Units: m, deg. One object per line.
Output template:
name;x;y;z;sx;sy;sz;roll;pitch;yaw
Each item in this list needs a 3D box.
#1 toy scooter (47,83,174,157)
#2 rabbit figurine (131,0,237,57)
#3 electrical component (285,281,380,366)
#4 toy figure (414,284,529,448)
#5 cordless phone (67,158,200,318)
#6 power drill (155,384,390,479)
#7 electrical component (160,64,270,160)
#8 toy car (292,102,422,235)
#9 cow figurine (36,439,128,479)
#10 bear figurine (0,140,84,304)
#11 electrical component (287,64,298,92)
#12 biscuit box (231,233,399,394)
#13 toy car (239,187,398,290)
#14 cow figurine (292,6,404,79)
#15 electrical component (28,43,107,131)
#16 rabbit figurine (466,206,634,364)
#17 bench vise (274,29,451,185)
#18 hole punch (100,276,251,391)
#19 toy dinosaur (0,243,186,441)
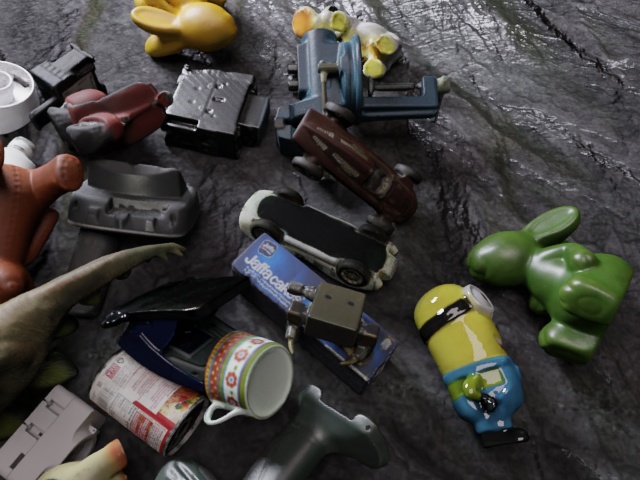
toy scooter;-0.262;-0.159;0.684;0.135;0.075;0.184;-34;32;-22
rabbit figurine;-0.198;-0.342;0.795;0.162;0.121;0.173;-34;69;-15
electrical component;0.010;0.085;0.548;0.102;0.045;0.078;12;32;0
toy figure;0.163;0.131;0.583;0.089;0.082;0.180;-7;64;-10
cordless phone;-0.230;0.005;0.638;0.147;0.088;0.184;8;72;-1
power drill;-0.030;0.241;0.477;0.232;0.085;0.207;22;54;42
electrical component;-0.139;-0.176;0.744;0.134;0.058;0.115;9;63;2
toy car;0.051;-0.081;0.640;0.089;0.202;0.053;-57;38;-3
cow figurine;-0.200;0.290;0.461;0.127;0.085;0.195;-19;78;-24
bear figurine;-0.333;0.009;0.566;0.120;0.132;0.196;15;62;-44
electrical component;-0.002;-0.245;0.809;0.094;0.021;0.063;-1;62;-6
biscuit box;-0.011;0.081;0.608;0.203;0.062;0.059;38;65;15
toy car;-0.001;-0.002;0.659;0.202;0.056;0.073;24;56;8
cow figurine;0.045;-0.311;0.819;0.167;0.068;0.098;29;33;9
electrical component;-0.355;-0.202;0.734;0.048;0.074;0.119;34;67;13
rabbit figurine;0.265;0.030;0.628;0.170;0.121;0.159;26;58;27
bench vise;0.059;-0.184;0.728;0.241;0.128;0.223;-2;67;-1
hole punch;-0.138;0.093;0.565;0.116;0.092;0.142;-1;17;23
toy dinosaur;-0.322;0.120;0.487;0.471;0.198;0.105;-38;69;-21
